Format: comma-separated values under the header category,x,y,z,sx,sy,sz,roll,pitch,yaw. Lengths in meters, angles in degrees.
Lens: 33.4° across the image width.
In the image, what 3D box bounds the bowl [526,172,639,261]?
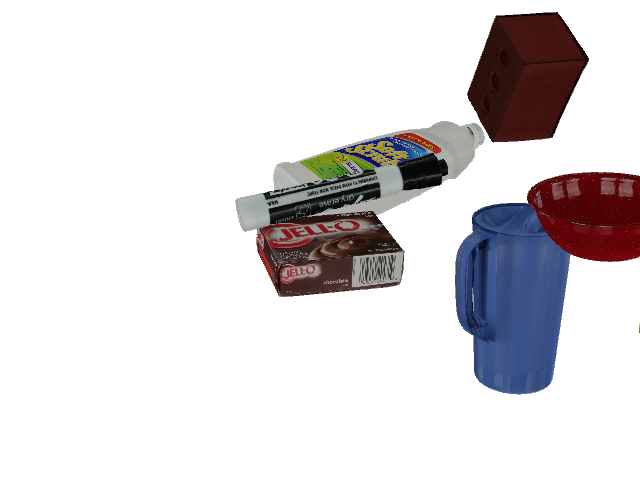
category,x,y,z,sx,sy,sz,roll,pitch,yaw
bowl,0.296,-0.021,1.109,0.162,0.055,0.162,-3,23,1

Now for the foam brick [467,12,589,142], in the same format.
category,x,y,z,sx,sy,sz,roll,pitch,yaw
foam brick,0.145,-0.115,0.755,0.051,0.053,0.078,-8,-38,-18

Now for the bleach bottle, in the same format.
category,x,y,z,sx,sy,sz,roll,pitch,yaw
bleach bottle,0.077,-0.085,1.223,0.250,0.068,0.103,-24,44,-24

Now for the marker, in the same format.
category,x,y,z,sx,sy,sz,roll,pitch,yaw
marker,0.013,-0.028,0.595,0.121,0.020,0.020,-14,2,-10

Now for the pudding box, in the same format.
category,x,y,z,sx,sy,sz,roll,pitch,yaw
pudding box,0.007,0.010,0.938,0.113,0.039,0.090,-3,26,-15

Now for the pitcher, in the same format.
category,x,y,z,sx,sy,sz,roll,pitch,yaw
pitcher,0.256,0.080,1.428,0.149,0.243,0.145,3,20,10

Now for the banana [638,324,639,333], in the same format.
category,x,y,z,sx,sy,sz,roll,pitch,yaw
banana,0.301,0.035,0.696,0.198,0.037,0.069,-2,33,1
